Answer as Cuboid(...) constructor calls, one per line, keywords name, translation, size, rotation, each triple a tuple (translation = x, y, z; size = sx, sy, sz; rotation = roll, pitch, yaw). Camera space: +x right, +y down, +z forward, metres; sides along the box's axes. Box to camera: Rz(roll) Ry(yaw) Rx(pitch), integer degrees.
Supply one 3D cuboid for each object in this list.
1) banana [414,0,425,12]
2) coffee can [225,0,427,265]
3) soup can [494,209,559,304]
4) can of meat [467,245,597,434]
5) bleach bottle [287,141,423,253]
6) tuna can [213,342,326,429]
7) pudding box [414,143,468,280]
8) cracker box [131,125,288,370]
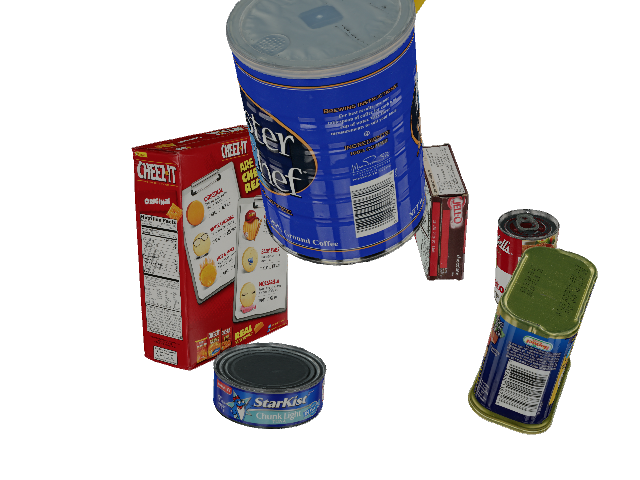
Cuboid(name="banana", translation=(0.057, -0.198, 0.835), size=(0.070, 0.197, 0.037), rotation=(-11, -46, 42))
Cuboid(name="coffee can", translation=(0.008, -0.071, 0.618), size=(0.103, 0.140, 0.103), rotation=(-5, 43, 5))
Cuboid(name="soup can", translation=(0.234, 0.024, 1.215), size=(0.068, 0.102, 0.068), rotation=(-2, 30, 1))
Cuboid(name="can of meat", translation=(0.142, 0.063, 0.709), size=(0.057, 0.084, 0.102), rotation=(19, 35, 14))
Cuboid(name="bleach bottle", translation=(0.022, -0.074, 1.287), size=(0.250, 0.068, 0.103), rotation=(-30, 45, -31))
Cuboid(name="tuna can", translation=(-0.039, 0.110, 0.813), size=(0.086, 0.034, 0.086), rotation=(3, 18, -1))
Cuboid(name="pudding box", translation=(0.111, -0.028, 1.002), size=(0.039, 0.090, 0.113), rotation=(-2, 30, -4))
Cuboid(name="cracker box", translation=(-0.106, 0.002, 1.065), size=(0.072, 0.214, 0.163), rotation=(9, 17, 34))
